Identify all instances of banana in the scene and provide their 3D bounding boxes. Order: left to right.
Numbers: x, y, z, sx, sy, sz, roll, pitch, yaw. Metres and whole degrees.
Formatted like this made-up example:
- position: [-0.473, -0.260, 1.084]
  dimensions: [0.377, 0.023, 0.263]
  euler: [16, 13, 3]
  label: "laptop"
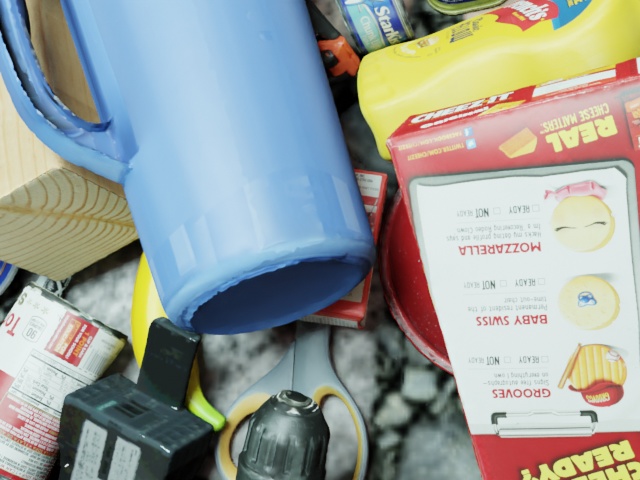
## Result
- position: [-0.071, 0.013, 0.629]
  dimensions: [0.069, 0.037, 0.198]
  euler: [9, 74, 0]
  label: "banana"

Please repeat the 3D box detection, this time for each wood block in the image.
- position: [-0.166, -0.095, 0.635]
  dimensions: [0.090, 0.090, 0.206]
  euler: [-27, 59, 23]
  label: "wood block"

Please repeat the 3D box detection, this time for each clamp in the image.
- position: [-0.060, -0.110, 0.655]
  dimensions: [0.172, 0.039, 0.120]
  euler: [20, 85, 34]
  label: "clamp"

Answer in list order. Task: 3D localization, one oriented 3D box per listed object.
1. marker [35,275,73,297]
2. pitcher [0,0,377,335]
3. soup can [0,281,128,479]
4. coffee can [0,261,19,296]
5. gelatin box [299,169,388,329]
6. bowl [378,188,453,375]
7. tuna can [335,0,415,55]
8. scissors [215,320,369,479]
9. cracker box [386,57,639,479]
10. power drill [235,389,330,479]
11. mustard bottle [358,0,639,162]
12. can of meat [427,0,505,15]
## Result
- position: [-0.166, 0.030, 0.654]
  dimensions: [0.020, 0.020, 0.121]
  euler: [23, 79, 20]
  label: "marker"
- position: [-0.066, -0.078, 0.550]
  dimensions: [0.149, 0.145, 0.243]
  euler: [-23, 69, 14]
  label: "pitcher"
- position: [-0.163, 0.084, 0.609]
  dimensions: [0.069, 0.068, 0.102]
  euler: [26, 80, 20]
  label: "soup can"
- position: [-0.254, -0.012, 0.613]
  dimensions: [0.103, 0.140, 0.103]
  euler: [-4, 82, 26]
  label: "coffee can"
- position: [-0.004, 0.001, 0.601]
  dimensions: [0.073, 0.030, 0.089]
  euler: [8, 71, 6]
  label: "gelatin box"
- position: [0.107, -0.002, 0.578]
  dimensions: [0.162, 0.055, 0.162]
  euler: [-4, 71, 12]
  label: "bowl"
- position: [0.026, -0.153, 0.629]
  dimensions: [0.034, 0.086, 0.086]
  euler: [-20, 68, 10]
  label: "tuna can"
- position: [-0.021, 0.057, 0.611]
  dimensions: [0.096, 0.016, 0.202]
  euler: [-13, 69, 10]
  label: "scissors"
- position: [0.140, 0.029, 0.489]
  dimensions: [0.164, 0.072, 0.214]
  euler: [-13, 103, 19]
  label: "cracker box"
- position: [0.033, 0.178, 0.505]
  dimensions: [0.188, 0.057, 0.184]
  euler: [17, 107, 19]
  label: "power drill"
- position: [0.118, -0.104, 0.579]
  dimensions: [0.192, 0.096, 0.058]
  euler: [-19, 110, 16]
  label: "mustard bottle"
- position: [0.081, -0.201, 0.635]
  dimensions: [0.057, 0.084, 0.102]
  euler: [-9, 70, 11]
  label: "can of meat"
